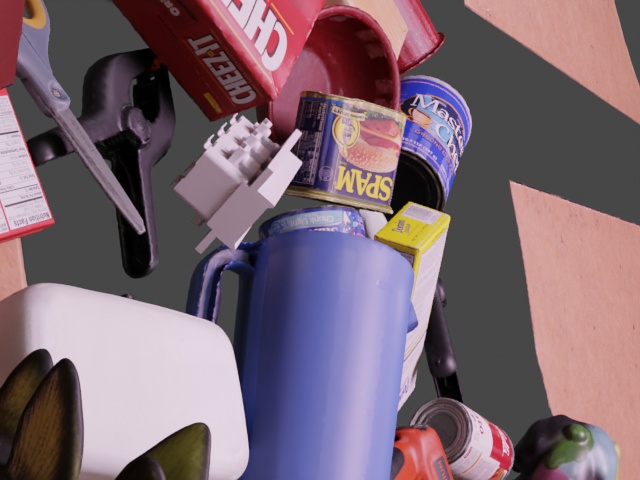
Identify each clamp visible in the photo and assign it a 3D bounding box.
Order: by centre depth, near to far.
[{"bbox_3d":[-0.138,-0.072,0.700,0.120,0.039,0.171,51,32,-47],"label":"clamp"},{"bbox_3d":[0.104,0.057,1.031,0.164,0.036,0.210,63,15,-74],"label":"clamp"}]

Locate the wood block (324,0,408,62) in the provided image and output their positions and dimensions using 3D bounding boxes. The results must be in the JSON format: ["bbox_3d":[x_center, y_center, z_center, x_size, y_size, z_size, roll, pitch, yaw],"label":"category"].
[{"bbox_3d":[-0.011,-0.239,0.955,0.206,0.090,0.090,57,34,-30],"label":"wood block"}]

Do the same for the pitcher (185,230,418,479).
[{"bbox_3d":[-0.015,0.121,0.748,0.145,0.149,0.242,70,23,-58],"label":"pitcher"}]

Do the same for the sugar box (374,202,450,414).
[{"bbox_3d":[0.063,0.065,0.902,0.093,0.048,0.176,-39,145,-60],"label":"sugar box"}]

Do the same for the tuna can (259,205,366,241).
[{"bbox_3d":[-0.006,0.001,0.851,0.086,0.086,0.034,16,61,-57],"label":"tuna can"}]

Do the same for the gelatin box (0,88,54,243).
[{"bbox_3d":[-0.194,-0.039,0.592,0.073,0.030,0.089,-26,99,-62],"label":"gelatin box"}]

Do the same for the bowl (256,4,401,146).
[{"bbox_3d":[-0.003,-0.120,0.911,0.161,0.055,0.162,-14,110,-44],"label":"bowl"}]

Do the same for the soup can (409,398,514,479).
[{"bbox_3d":[0.135,0.196,1.024,0.102,0.069,0.068,37,46,-49],"label":"soup can"}]

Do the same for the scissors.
[{"bbox_3d":[-0.160,-0.098,0.646,0.201,0.016,0.096,49,25,-13],"label":"scissors"}]

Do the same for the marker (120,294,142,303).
[{"bbox_3d":[-0.118,0.094,0.674,0.020,0.020,0.121,18,62,-57],"label":"marker"}]

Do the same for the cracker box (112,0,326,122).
[{"bbox_3d":[-0.063,-0.218,0.758,0.164,0.072,0.213,51,44,-32],"label":"cracker box"}]

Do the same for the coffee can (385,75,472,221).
[{"bbox_3d":[0.085,-0.083,1.035,0.102,0.103,0.140,60,32,-25],"label":"coffee can"}]

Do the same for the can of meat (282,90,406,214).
[{"bbox_3d":[0.021,-0.070,0.866,0.101,0.058,0.084,10,91,-47],"label":"can of meat"}]

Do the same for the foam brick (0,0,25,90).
[{"bbox_3d":[-0.191,-0.121,0.569,0.051,0.053,0.078,-69,171,-73],"label":"foam brick"}]

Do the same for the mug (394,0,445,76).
[{"bbox_3d":[0.060,-0.211,1.084,0.117,0.093,0.081,-41,112,-20],"label":"mug"}]

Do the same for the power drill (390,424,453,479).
[{"bbox_3d":[0.058,0.245,0.874,0.187,0.057,0.184,-23,97,-62],"label":"power drill"}]
